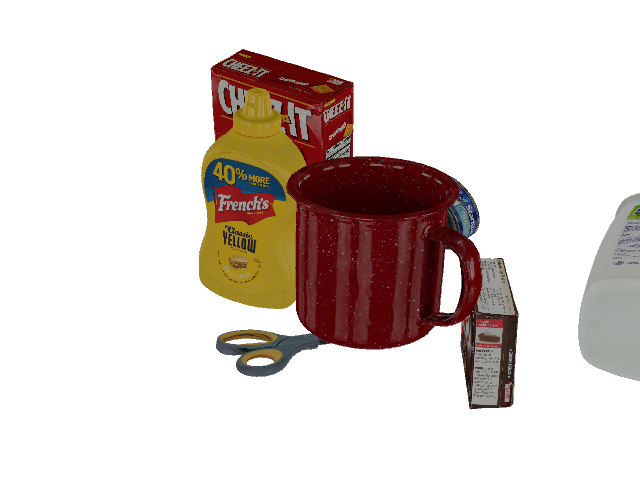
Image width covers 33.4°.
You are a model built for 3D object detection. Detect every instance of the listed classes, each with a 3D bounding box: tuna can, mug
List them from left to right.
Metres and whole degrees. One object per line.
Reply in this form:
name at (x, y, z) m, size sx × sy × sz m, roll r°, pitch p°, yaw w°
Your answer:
mug at (0.037, 0.010, 0.582) m, size 0.117 × 0.081 × 0.093 m, roll 19°, pitch 29°, yaw 34°
tuna can at (0.139, -0.033, 1.225) m, size 0.033 × 0.086 × 0.086 m, roll -36°, pitch 19°, yaw -29°

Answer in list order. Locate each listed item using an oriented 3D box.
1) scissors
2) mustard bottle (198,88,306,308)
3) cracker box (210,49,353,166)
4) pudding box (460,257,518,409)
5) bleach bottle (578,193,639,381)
scissors at (-0.017, 0.124, 1.211) m, size 0.201 × 0.016 × 0.096 m, roll 1°, pitch 25°, yaw -9°
mustard bottle at (-0.057, -0.039, 0.924) m, size 0.096 × 0.192 × 0.058 m, roll 16°, pitch 30°, yaw 22°
cracker box at (-0.046, -0.101, 1.274) m, size 0.164 × 0.214 × 0.072 m, roll 21°, pitch 40°, yaw 28°
pudding box at (0.141, 0.076, 0.903) m, size 0.039 × 0.090 × 0.113 m, roll -1°, pitch 23°, yaw 1°
bleach bottle at (0.239, 0.014, 0.713) m, size 0.103 × 0.068 × 0.250 m, roll 9°, pitch 22°, yaw 20°
